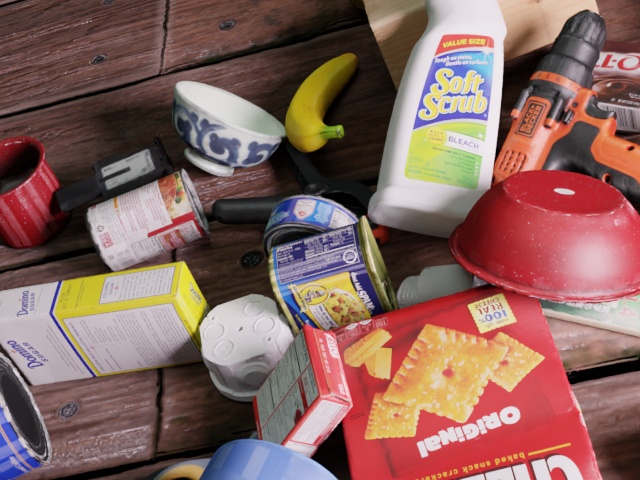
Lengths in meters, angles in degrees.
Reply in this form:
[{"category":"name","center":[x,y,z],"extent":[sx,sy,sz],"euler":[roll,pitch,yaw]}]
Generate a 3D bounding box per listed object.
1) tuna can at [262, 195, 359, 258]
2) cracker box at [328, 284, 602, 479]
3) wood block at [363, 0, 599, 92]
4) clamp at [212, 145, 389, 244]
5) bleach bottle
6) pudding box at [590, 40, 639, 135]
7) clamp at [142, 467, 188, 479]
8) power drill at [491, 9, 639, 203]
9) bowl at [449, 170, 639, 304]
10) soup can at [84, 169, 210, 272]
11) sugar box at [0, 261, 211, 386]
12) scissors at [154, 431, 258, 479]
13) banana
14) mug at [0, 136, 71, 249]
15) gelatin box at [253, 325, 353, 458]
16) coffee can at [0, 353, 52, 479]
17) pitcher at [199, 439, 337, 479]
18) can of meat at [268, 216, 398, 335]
[{"category":"tuna can","center":[-0.006,0.001,0.923],"extent":[0.086,0.086,0.033],"euler":[1,50,22]},{"category":"cracker box","center":[0.101,0.138,0.757],"extent":[0.164,0.072,0.214],"euler":[-16,45,7]},{"category":"wood block","center":[0.156,-0.226,1.052],"extent":[0.206,0.091,0.090],"euler":[-21,29,8]},{"category":"clamp","center":[-0.015,-0.030,0.989],"extent":[0.120,0.039,0.172],"euler":[-40,44,-23]},{"category":"bleach bottle","center":[0.109,-0.132,0.943],"extent":[0.102,0.068,0.251],"euler":[11,72,-7]},{"category":"pudding box","center":[0.266,-0.145,0.991],"extent":[0.114,0.039,0.090],"euler":[17,55,34]},{"category":"clamp","center":[-0.203,0.254,0.790],"extent":[0.210,0.036,0.164],"euler":[-10,44,7]},{"category":"power drill","center":[0.256,-0.100,0.904],"extent":[0.188,0.057,0.184],"euler":[22,84,37]},{"category":"bowl","center":[0.181,-0.012,0.814],"extent":[0.162,0.055,0.162],"euler":[3,25,-2]},{"category":"soup can","center":[-0.164,-0.018,1.017],"extent":[0.102,0.068,0.068],"euler":[-22,44,1]},{"category":"sugar box","center":[-0.185,0.074,0.918],"extent":[0.176,0.093,0.048],"euler":[-7,45,15]},{"category":"scissors","center":[-0.067,0.159,0.825],"extent":[0.096,0.016,0.201],"euler":[17,52,4]},{"category":"banana","center":[0.001,-0.134,1.072],"extent":[0.070,0.037,0.197],"euler":[-11,31,13]},{"category":"mug","center":[-0.317,-0.047,1.096],"extent":[0.117,0.081,0.093],"euler":[9,52,28]},{"category":"gelatin box","center":[-0.014,0.119,0.788],"extent":[0.089,0.030,0.073],"euler":[-56,29,28]},{"category":"coffee can","center":[-0.305,0.167,0.867],"extent":[0.140,0.103,0.103],"euler":[-26,44,-5]},{"category":"pitcher","center":[-0.058,0.257,0.676],"extent":[0.145,0.149,0.242],"euler":[-6,41,36]},{"category":"can of meat","center":[0.012,0.038,0.870],"extent":[0.084,0.102,0.057],"euler":[-16,45,9]}]
